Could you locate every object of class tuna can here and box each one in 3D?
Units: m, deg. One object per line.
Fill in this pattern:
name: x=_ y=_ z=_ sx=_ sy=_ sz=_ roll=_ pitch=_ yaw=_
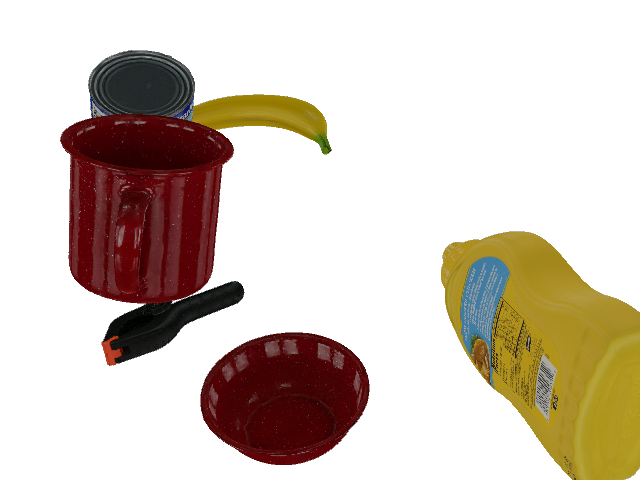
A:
tuna can: x=-0.146 y=-0.116 z=0.877 sx=0.086 sy=0.086 sz=0.034 roll=0 pitch=-40 yaw=-9

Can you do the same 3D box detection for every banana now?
banana: x=-0.074 y=-0.142 z=1.238 sx=0.198 sy=0.037 sz=0.069 roll=8 pitch=41 yaw=16

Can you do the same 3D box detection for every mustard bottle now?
mustard bottle: x=0.120 y=0.049 z=0.618 sx=0.058 sy=0.096 sz=0.192 roll=-9 pitch=28 yaw=-19

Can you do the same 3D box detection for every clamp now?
clamp: x=-0.165 y=0.083 z=1.166 sx=0.120 sy=0.039 sz=0.171 roll=-6 pitch=24 yaw=32

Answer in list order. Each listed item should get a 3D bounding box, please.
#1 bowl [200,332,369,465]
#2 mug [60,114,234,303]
bowl: x=-0.031 y=0.161 z=1.023 sx=0.162 sy=0.055 sz=0.162 roll=-4 pitch=37 yaw=3
mug: x=-0.097 y=-0.012 z=0.584 sx=0.093 sy=0.081 sz=0.117 roll=5 pitch=24 yaw=-6
